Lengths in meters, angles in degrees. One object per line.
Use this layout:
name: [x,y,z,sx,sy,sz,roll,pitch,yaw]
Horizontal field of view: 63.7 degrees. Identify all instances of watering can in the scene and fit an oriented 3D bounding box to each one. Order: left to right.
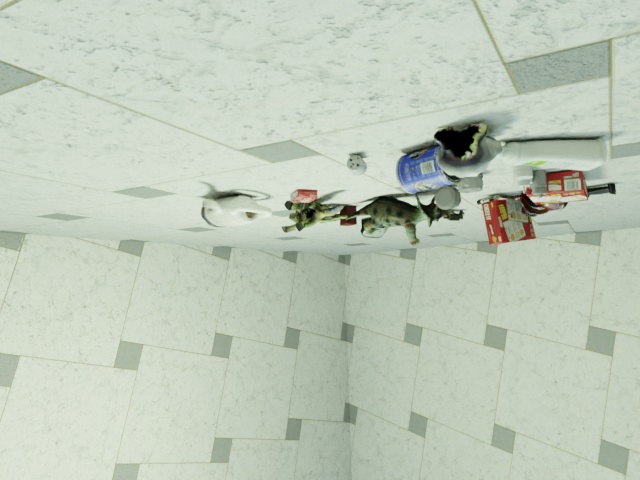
watering can: [-0.325,-0.105,1.781,0.223,0.104,0.347,-5,173,36]

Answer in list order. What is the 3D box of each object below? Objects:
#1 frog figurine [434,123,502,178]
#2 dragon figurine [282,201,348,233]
frog figurine: [0.342,-0.188,1.162,0.136,0.125,0.158,-26,150,24]
dragon figurine: [0.006,-0.099,1.976,0.409,0.122,0.243,-4,-179,43]
